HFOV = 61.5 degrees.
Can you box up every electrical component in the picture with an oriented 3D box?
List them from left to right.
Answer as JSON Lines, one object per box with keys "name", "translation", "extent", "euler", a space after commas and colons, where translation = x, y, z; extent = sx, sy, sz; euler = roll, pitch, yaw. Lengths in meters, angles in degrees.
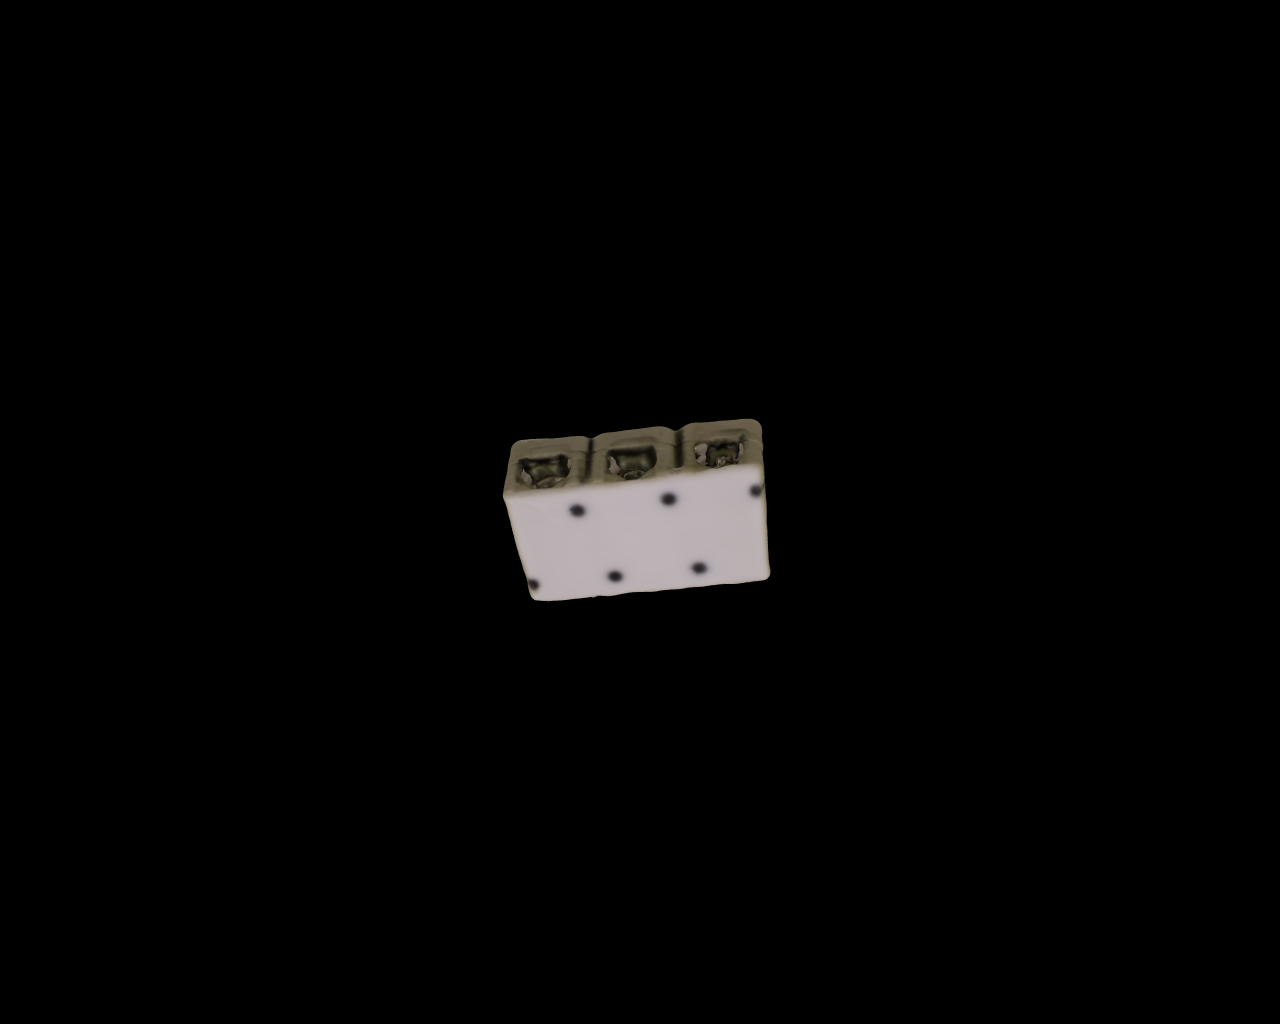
{"name": "electrical component", "translation": [0.001, -0.003, 0.650], "extent": [0.150, 0.089, 0.062], "euler": [-5, 37, 4]}
